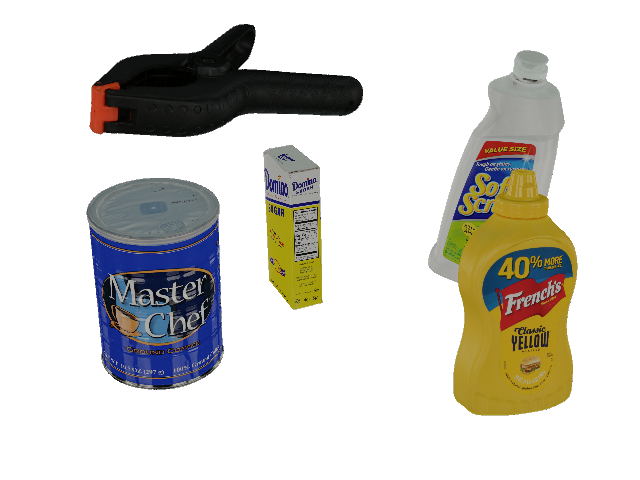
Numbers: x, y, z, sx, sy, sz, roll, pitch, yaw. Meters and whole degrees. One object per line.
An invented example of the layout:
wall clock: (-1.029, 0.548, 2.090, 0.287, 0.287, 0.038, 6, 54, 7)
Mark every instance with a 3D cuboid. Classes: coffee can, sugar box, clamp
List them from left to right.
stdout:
coffee can: (-0.131, 0.034, 0.863, 0.103, 0.140, 0.103, 1, 29, -1)
clamp: (-0.072, -0.101, 0.664, 0.171, 0.039, 0.120, -11, 29, -34)
sugar box: (-0.033, -0.016, 1.277, 0.048, 0.176, 0.093, -13, 25, -19)

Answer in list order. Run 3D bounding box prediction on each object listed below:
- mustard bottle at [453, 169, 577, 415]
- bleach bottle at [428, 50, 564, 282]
mustard bottle: (0.155, 0.039, 0.842, 0.096, 0.192, 0.058, -5, 15, -17)
bleach bottle: (0.175, -0.068, 1.045, 0.103, 0.251, 0.068, 21, 38, 20)
